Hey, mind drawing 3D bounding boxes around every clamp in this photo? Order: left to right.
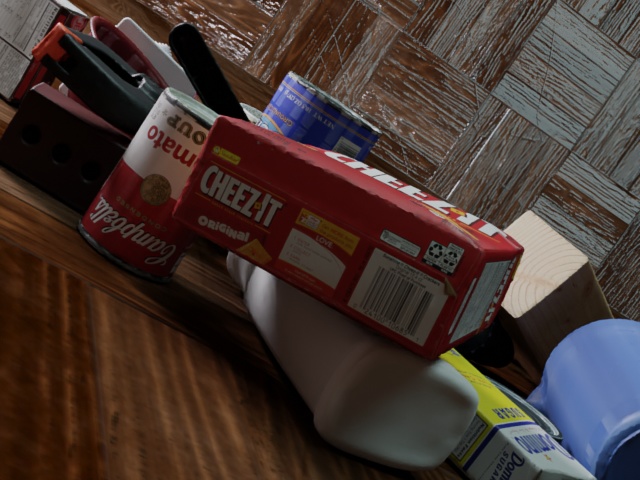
[{"bbox_3d":[-0.115,-0.083,0.714,0.120,0.039,0.171,46,11,35],"label":"clamp"},{"bbox_3d":[-0.045,-0.052,0.826,0.165,0.036,0.210,59,-3,39],"label":"clamp"}]

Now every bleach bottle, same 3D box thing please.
[{"bbox_3d":[-0.005,0.048,0.686,0.102,0.068,0.251,27,9,-34],"label":"bleach bottle"}]

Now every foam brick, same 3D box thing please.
[{"bbox_3d":[-0.167,-0.060,0.702,0.078,0.053,0.051,32,9,-11],"label":"foam brick"}]

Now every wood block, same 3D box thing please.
[{"bbox_3d":[0.234,0.079,1.079,0.091,0.090,0.206,49,-3,43],"label":"wood block"}]

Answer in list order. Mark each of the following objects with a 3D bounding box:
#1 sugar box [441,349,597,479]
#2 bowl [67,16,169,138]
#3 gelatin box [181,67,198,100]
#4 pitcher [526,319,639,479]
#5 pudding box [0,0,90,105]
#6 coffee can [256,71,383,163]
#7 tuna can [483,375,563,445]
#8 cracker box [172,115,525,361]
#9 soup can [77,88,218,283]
[{"bbox_3d":[0.102,0.120,0.737,0.176,0.048,0.093,40,11,39],"label":"sugar box"},{"bbox_3d":[-0.151,-0.097,0.853,0.162,0.055,0.162,55,8,-12],"label":"bowl"},{"bbox_3d":[-0.158,-0.140,1.097,0.030,0.073,0.089,31,9,-26],"label":"gelatin box"},{"bbox_3d":[0.263,0.149,0.849,0.145,0.149,0.242,35,10,0],"label":"pitcher"},{"bbox_3d":[-0.252,-0.172,0.870,0.114,0.090,0.039,38,10,24],"label":"pudding box"},{"bbox_3d":[-0.024,-0.068,0.976,0.103,0.140,0.103,33,9,-6],"label":"coffee can"},{"bbox_3d":[0.143,0.140,0.817,0.086,0.034,0.086,33,8,-6],"label":"tuna can"},{"bbox_3d":[0.030,-0.004,0.650,0.164,0.072,0.213,28,8,15],"label":"cracker box"},{"bbox_3d":[-0.094,-0.034,0.660,0.068,0.102,0.068,33,9,-6],"label":"soup can"}]
